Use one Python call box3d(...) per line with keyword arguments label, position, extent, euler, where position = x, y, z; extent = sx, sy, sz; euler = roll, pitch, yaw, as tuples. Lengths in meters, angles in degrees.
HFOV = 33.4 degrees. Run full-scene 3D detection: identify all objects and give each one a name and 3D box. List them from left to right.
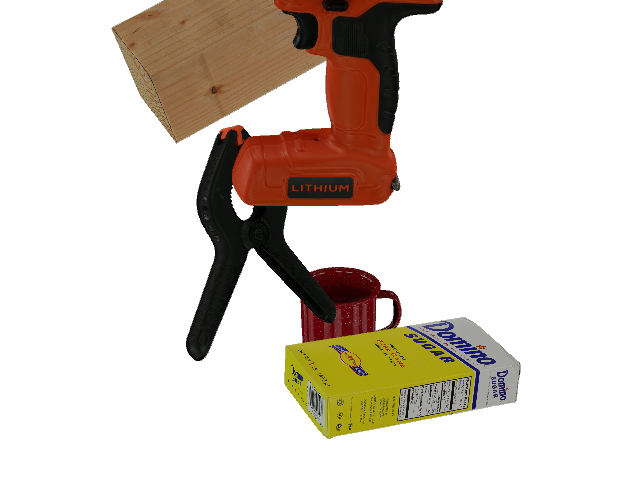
box3d(label="wood block", position=(-0.076, -0.194, 1.006), extent=(0.206, 0.090, 0.091), euler=(-30, -38, -11))
box3d(label="clamp", position=(-0.058, -0.001, 0.994), extent=(0.164, 0.210, 0.036), euler=(-4, 0, -38))
box3d(label="power drill", position=(-0.010, -0.110, 0.640), extent=(0.184, 0.188, 0.057), euler=(1, 37, -10))
box3d(label="mug", position=(0.032, 0.084, 1.175), extent=(0.117, 0.081, 0.093), euler=(-6, 25, -10))
box3d(label="sugar box", position=(0.068, 0.111, 0.892), extent=(0.176, 0.048, 0.093), euler=(-10, 26, -21))
